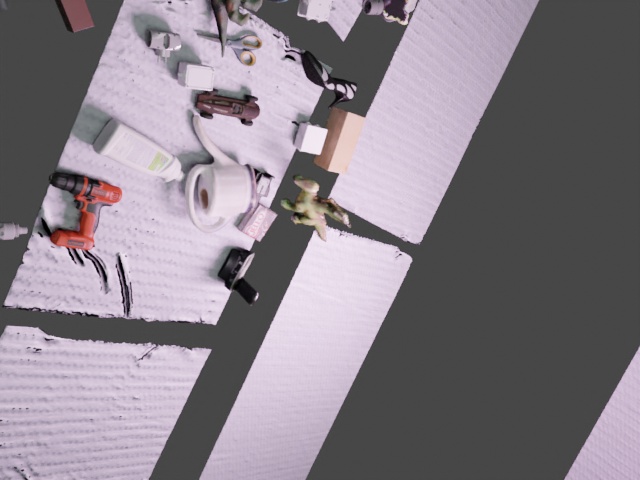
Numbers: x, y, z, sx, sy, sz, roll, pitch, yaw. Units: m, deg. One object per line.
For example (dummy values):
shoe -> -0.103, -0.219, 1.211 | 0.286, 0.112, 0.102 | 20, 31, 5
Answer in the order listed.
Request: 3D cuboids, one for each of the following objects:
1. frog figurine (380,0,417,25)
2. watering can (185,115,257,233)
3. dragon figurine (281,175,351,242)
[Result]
frog figurine -> 0.262, -0.803, 1.714 | 0.135, 0.122, 0.163 | 55, 38, -36
watering can -> -0.291, -0.191, 1.531 | 0.225, 0.105, 0.344 | -7, 107, -40
dragon figurine -> 0.005, -0.088, 1.753 | 0.123, 0.245, 0.402 | -51, 134, -13
